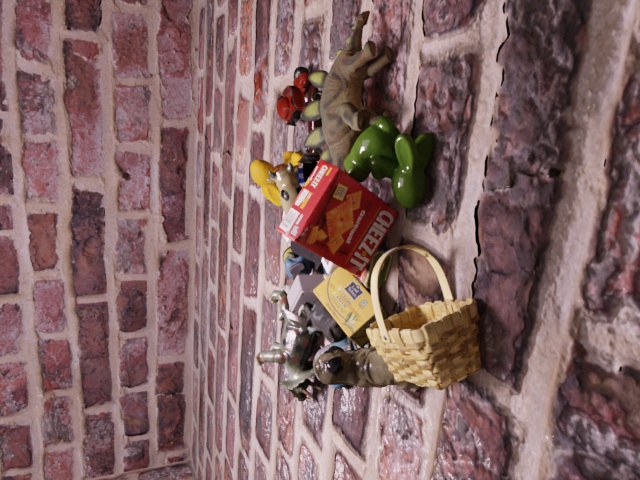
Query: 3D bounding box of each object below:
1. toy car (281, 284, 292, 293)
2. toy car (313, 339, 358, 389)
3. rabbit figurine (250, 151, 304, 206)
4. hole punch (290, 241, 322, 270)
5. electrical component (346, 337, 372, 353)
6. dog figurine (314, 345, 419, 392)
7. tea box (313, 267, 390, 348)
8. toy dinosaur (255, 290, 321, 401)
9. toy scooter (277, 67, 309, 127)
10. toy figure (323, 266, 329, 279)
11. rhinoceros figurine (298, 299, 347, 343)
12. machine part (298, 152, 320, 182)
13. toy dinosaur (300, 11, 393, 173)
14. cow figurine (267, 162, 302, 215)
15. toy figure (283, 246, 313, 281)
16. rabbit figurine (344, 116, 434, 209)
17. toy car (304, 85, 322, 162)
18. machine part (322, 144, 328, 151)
[{"bbox_3d":[-0.087,0.236,1.657,0.073,0.056,0.201,154,112,-64],"label":"toy car"},{"bbox_3d":[0.034,0.303,1.332,0.161,0.103,0.109,115,146,-43],"label":"toy car"},{"bbox_3d":[-0.124,-0.187,1.570,0.122,0.173,0.162,39,122,55],"label":"rabbit figurine"},{"bbox_3d":[-0.003,-0.004,1.430,0.116,0.092,0.142,27,109,31],"label":"hole punch"},{"bbox_3d":[0.095,0.276,1.236,0.045,0.078,0.102,15,-103,-75],"label":"electrical component"},{"bbox_3d":[0.101,0.253,1.065,0.172,0.190,0.121,138,126,-58],"label":"dog figurine"},{"bbox_3d":[0.071,0.145,1.199,0.098,0.068,0.170,-43,44,-1],"label":"tea box"},{"bbox_3d":[-0.061,0.263,1.528,0.192,0.131,0.404,8,87,26],"label":"toy dinosaur"},{"bbox_3d":[-0.067,-0.392,1.548,0.183,0.075,0.135,-54,45,48],"label":"toy scooter"},{"bbox_3d":[0.055,0.110,1.320,0.057,0.064,0.155,51,-168,-54],"label":"toy figure"},{"bbox_3d":[0.016,0.195,1.331,0.112,0.073,0.190,-57,29,-2],"label":"rhinoceros figurine"},{"bbox_3d":[-0.018,-0.177,1.400,0.039,0.084,0.138,32,163,24],"label":"machine part"},{"bbox_3d":[0.052,-0.265,1.161,0.199,0.105,0.471,5,85,48],"label":"toy dinosaur"},{"bbox_3d":[-0.069,-0.107,1.350,0.127,0.085,0.195,64,-174,-62],"label":"cow figurine"},{"bbox_3d":[-0.064,0.060,1.506,0.180,0.089,0.082,-87,4,-72],"label":"toy figure"},{"bbox_3d":[0.157,-0.147,1.046,0.170,0.121,0.159,56,137,22],"label":"rabbit figurine"},{"bbox_3d":[-0.009,-0.313,1.444,0.089,0.053,0.202,-135,43,-72],"label":"toy car"},{"bbox_3d":[0.055,-0.237,1.299,0.179,0.056,0.179,178,90,-67],"label":"machine part"}]
